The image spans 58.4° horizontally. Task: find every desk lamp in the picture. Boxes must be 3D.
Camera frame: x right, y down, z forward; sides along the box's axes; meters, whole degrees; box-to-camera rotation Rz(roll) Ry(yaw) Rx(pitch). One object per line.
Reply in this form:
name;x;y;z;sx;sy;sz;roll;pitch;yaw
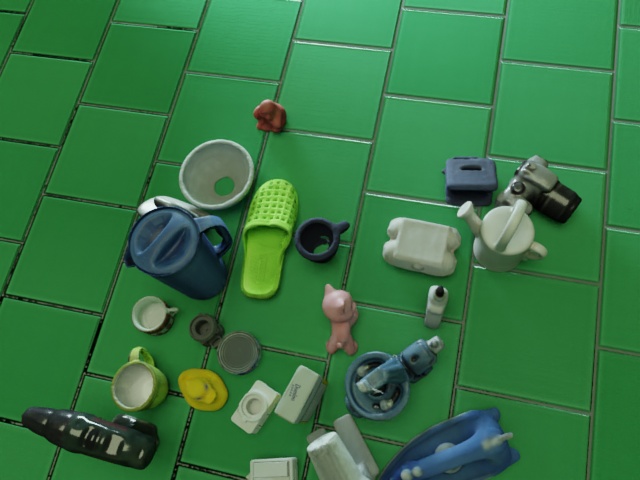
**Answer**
desk lamp;0.043;0.406;0.970;0.118;0.214;0.203;-28;69;-3

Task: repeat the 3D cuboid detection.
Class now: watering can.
watering can;0.346;-0.014;1.089;0.172;0.194;0.101;7;72;10

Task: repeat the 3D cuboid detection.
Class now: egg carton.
egg carton;0.206;0.014;1.164;0.150;0.069;0.107;11;72;11

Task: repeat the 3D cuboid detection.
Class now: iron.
iron;0.217;0.382;0.994;0.258;0.141;0.118;-23;69;-1

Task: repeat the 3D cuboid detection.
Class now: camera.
camera;0.443;-0.085;1.151;0.136;0.101;0.143;37;79;18

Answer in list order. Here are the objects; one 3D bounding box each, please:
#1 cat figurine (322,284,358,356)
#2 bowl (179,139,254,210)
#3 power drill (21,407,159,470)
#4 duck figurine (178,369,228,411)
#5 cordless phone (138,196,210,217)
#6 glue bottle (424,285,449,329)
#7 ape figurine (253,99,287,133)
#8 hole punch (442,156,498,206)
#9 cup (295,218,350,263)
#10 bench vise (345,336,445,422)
cat figurine;0.038;0.153;1.111;0.067;0.118;0.128;-2;70;7
bowl;-0.220;-0.133;1.268;0.167;0.075;0.167;-2;70;7
power drill;-0.393;0.358;1.046;0.229;0.208;0.076;13;73;12
duck figurine;-0.236;0.289;1.115;0.104;0.086;0.077;29;77;16
cordless phone;-0.321;-0.065;1.198;0.147;0.185;0.094;19;74;14
glue bottle;0.219;0.114;1.071;0.037;0.173;0.078;10;72;11
ape figurine;-0.114;-0.287;1.299;0.076;0.092;0.077;-33;70;-5
hole punch;0.310;-0.131;1.190;0.108;0.091;0.101;2;71;8
cup;0.011;0.004;1.179;0.118;0.095;0.091;-29;70;-3
bench vise;0.123;0.228;1.019;0.121;0.220;0.207;35;79;18
